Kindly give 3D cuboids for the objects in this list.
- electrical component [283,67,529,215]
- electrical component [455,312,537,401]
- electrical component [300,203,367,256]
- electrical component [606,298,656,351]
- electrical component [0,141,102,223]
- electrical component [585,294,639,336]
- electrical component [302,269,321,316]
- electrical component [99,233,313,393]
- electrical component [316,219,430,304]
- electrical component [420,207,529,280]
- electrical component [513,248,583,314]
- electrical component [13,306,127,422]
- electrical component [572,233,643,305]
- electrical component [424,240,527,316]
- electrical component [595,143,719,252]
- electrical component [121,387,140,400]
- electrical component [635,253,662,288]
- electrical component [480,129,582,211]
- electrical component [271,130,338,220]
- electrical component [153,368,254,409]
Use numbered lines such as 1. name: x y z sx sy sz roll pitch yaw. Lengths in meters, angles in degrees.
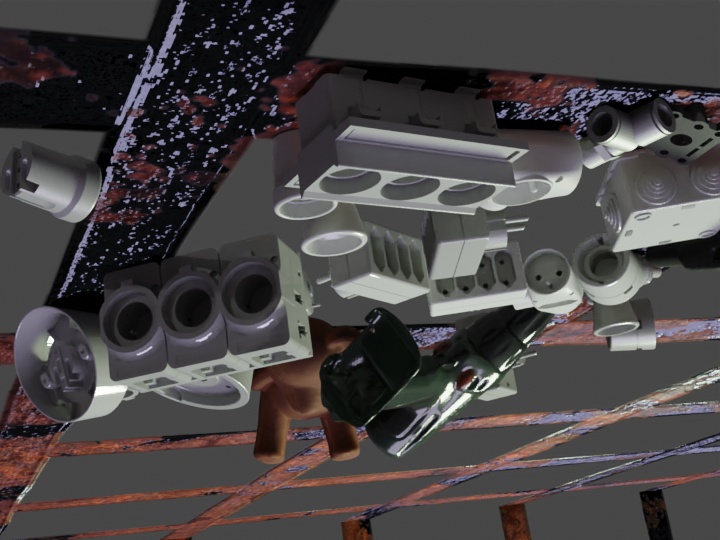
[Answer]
1. electrical component: 0.025 -0.074 0.633 0.121 0.063 0.079 3 158 -31
2. electrical component: 0.148 0.086 1.125 0.076 0.083 0.047 -19 159 28
3. electrical component: -0.021 -0.042 0.719 0.045 0.055 0.045 -8 161 -3
4. electrical component: 0.290 0.060 1.157 0.047 0.055 0.055 -7 162 6
5. electrical component: -0.185 -0.053 0.642 0.040 0.040 0.046 -23 151 36
6. electrical component: 0.246 0.033 1.054 0.045 0.055 0.045 -8 161 -3
7. electrical component: -0.075 0.024 0.914 0.078 0.040 0.040 -11 161 9
8. electrical component: -0.122 0.035 0.847 0.150 0.089 0.062 -13 161 13
9. electrical component: 0.000 0.000 0.864 0.076 0.047 0.083 -21 158 33
10. electrical component: 0.089 -0.031 0.810 0.076 0.047 0.083 -7 161 -4
11. electrical component: 0.159 0.015 0.982 0.079 0.043 0.077 -13 161 16
12. electrical component: -0.247 0.081 0.924 0.099 0.099 0.064 -22 163 36
13. electrical component: 0.216 -0.002 0.943 0.055 0.055 0.047 -16 156 20
14. electrical component: 0.099 0.013 0.946 0.083 0.047 0.075 -9 162 1
15. electrical component: 0.230 -0.054 0.801 0.100 0.048 0.099 -10 161 0
16. electrical component: -0.238 0.091 1.013 0.050 0.055 0.089 -17 160 23
17. electrical component: 0.255 0.001 0.999 0.061 0.035 0.035 1 159 -32
18. electrical component: 0.096 -0.064 0.722 0.077 0.044 0.079 -1 160 -21
19. electrical component: -0.037 -0.060 0.674 0.040 0.046 0.040 -8 161 -3
20. electrical component: -0.148 0.080 0.997 0.108 0.060 0.108 10 151 5
